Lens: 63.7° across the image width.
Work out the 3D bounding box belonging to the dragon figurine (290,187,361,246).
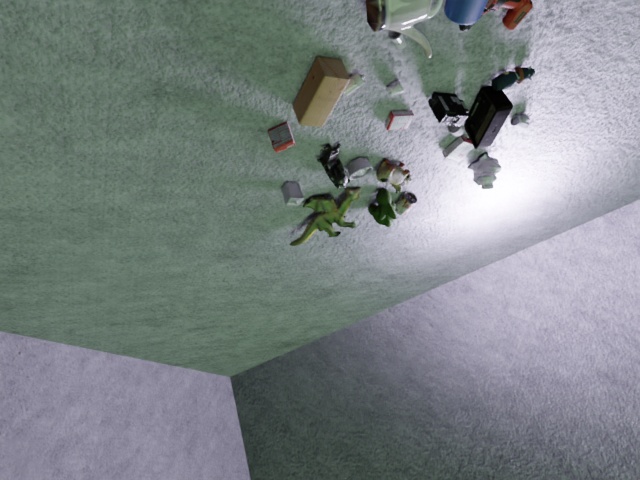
[{"bbox_3d":[0.007,-0.114,2.261,0.409,0.125,0.238,-26,134,8],"label":"dragon figurine"}]

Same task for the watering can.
[{"bbox_3d":[0.234,-0.626,1.415,0.225,0.106,0.339,-16,144,-5],"label":"watering can"}]

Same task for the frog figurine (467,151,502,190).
[{"bbox_3d":[0.748,-0.293,2.298,0.136,0.162,0.121,-30,151,19],"label":"frog figurine"}]
